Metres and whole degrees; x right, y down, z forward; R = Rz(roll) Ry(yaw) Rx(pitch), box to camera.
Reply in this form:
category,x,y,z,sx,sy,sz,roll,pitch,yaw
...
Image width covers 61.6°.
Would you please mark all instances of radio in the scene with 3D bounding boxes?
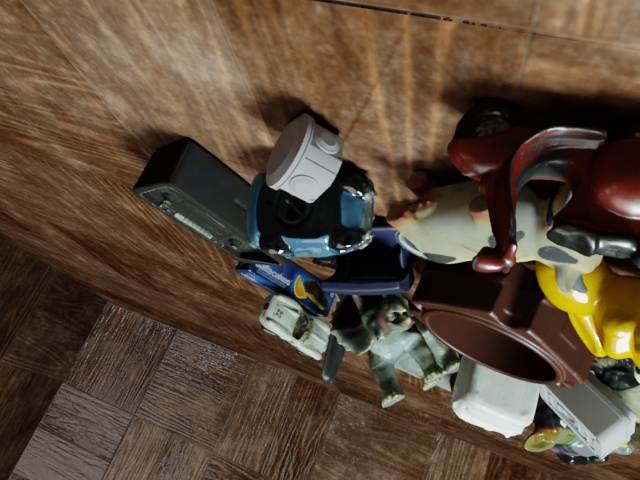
category,x,y,z,sx,sy,sz,roll,pitch,yaw
radio,-0.148,-0.044,0.785,0.131,0.073,0.229,1,150,47

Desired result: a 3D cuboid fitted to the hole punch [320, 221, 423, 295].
category,x,y,z,sx,sy,sz,roll,pitch,yaw
hole punch,0.066,0.040,0.715,0.142,0.092,0.115,-5,153,18

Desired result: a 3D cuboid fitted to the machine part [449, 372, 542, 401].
category,x,y,z,sx,sy,sz,roll,pitch,yaw
machine part,0.343,0.293,1.042,0.179,0.056,0.179,1,143,1

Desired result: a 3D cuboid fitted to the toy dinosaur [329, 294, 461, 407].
category,x,y,z,sx,sy,sz,roll,pitch,yaw
toy dinosaur,0.142,0.162,0.918,0.131,0.192,0.404,-33,160,15

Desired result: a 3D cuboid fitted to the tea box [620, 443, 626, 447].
category,x,y,z,sx,sy,sz,roll,pitch,yaw
tea box,0.533,0.285,0.839,0.170,0.068,0.098,-8,145,35

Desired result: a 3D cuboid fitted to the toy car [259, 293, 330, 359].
category,x,y,z,sx,sy,sz,roll,pitch,yaw
toy car,-0.042,0.166,1.022,0.056,0.073,0.201,3,152,41

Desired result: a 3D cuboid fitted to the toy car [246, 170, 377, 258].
category,x,y,z,sx,sy,sz,roll,pitch,yaw
toy car,-0.001,-0.032,0.639,0.162,0.109,0.103,1,176,24

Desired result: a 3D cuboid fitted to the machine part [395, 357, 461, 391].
category,x,y,z,sx,sy,sz,roll,pitch,yaw
machine part,0.233,0.262,1.146,0.243,0.079,0.079,24,160,1

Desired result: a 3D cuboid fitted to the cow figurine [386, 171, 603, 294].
category,x,y,z,sx,sy,sz,roll,pitch,yaw
cow figurine,0.175,-0.010,0.501,0.195,0.085,0.127,-3,141,47

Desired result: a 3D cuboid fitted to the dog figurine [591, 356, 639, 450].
category,x,y,z,sx,sy,sz,roll,pitch,yaw
dog figurine,0.421,0.191,0.755,0.190,0.121,0.172,41,155,-7

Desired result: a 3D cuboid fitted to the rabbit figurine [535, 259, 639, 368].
category,x,y,z,sx,sy,sz,roll,pitch,yaw
rabbit figurine,0.302,0.058,0.538,0.173,0.122,0.162,29,174,27

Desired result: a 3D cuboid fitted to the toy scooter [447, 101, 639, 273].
category,x,y,z,sx,sy,sz,roll,pitch,yaw
toy scooter,0.174,-0.027,0.382,0.184,0.135,0.075,14,157,20

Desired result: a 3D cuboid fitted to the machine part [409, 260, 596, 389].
category,x,y,z,sx,sy,sz,roll,pitch,yaw
machine part,0.233,0.105,0.695,0.201,0.087,0.202,40,161,-27

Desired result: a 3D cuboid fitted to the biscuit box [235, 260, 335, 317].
category,x,y,z,sx,sy,sz,roll,pitch,yaw
biscuit box,-0.063,0.079,1.024,0.202,0.063,0.059,34,157,-29

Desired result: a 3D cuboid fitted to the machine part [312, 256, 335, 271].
category,x,y,z,sx,sy,sz,roll,pitch,yaw
machine part,-0.002,-0.002,0.788,0.084,0.039,0.138,5,152,23

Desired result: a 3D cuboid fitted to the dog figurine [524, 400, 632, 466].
category,x,y,z,sx,sy,sz,roll,pitch,yaw
dog figurine,0.432,0.344,0.978,0.219,0.108,0.191,10,145,-20

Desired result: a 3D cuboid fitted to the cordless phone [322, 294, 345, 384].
category,x,y,z,sx,sy,sz,roll,pitch,yaw
cordless phone,0.049,0.182,0.989,0.089,0.184,0.146,13,158,16
